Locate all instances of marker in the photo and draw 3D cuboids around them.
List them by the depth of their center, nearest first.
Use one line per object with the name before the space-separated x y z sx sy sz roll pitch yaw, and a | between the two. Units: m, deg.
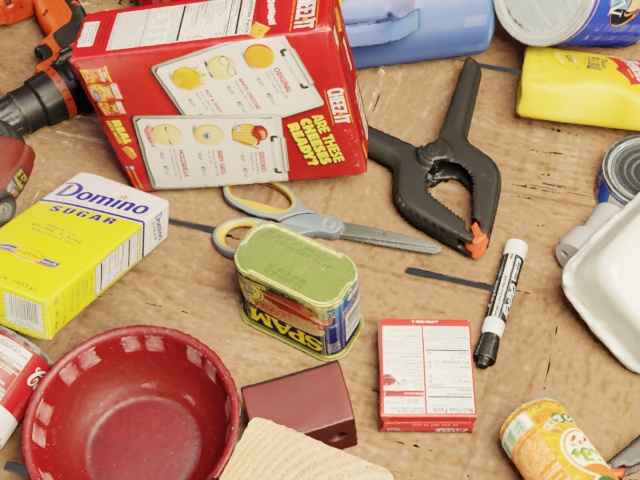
marker | 0.147 0.052 0.868 0.020 0.020 0.121 14 58 13

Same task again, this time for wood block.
wood block | -0.011 0.205 0.660 0.091 0.206 0.090 20 59 16

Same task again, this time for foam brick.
foam brick | -0.015 0.133 0.803 0.078 0.053 0.051 -16 56 -6

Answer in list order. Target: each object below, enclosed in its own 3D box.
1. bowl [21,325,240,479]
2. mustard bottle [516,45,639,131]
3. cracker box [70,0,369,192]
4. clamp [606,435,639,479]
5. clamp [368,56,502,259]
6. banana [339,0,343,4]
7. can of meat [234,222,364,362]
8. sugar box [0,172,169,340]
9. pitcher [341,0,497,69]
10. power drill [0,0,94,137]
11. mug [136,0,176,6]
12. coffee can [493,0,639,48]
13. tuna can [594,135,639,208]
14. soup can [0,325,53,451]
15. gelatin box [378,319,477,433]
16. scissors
bowl | -0.137 0.146 0.800 0.162 0.055 0.162 -2 55 3
mustard bottle | 0.276 -0.132 0.957 0.192 0.058 0.096 9 30 8
cracker box | -0.077 -0.123 0.897 0.214 0.164 0.072 -5 50 11
clamp | 0.289 0.160 0.772 0.171 0.039 0.120 5 55 8
clamp | 0.090 -0.069 0.944 0.164 0.036 0.210 -14 55 -1
banana | 0.062 -0.248 0.930 0.197 0.037 0.069 -35 87 -21
can of meat | -0.017 0.040 0.848 0.102 0.084 0.057 25 61 18
sugar box | -0.207 0.007 0.868 0.093 0.048 0.176 19 37 16
pitcher | 0.038 -0.216 0.993 0.242 0.145 0.149 -4 71 -3
power drill | -0.276 -0.189 1.041 0.184 0.057 0.188 -32 62 -21
mug | -0.135 -0.250 1.056 0.117 0.081 0.093 30 62 22
coffee can | 0.238 -0.226 0.966 0.140 0.103 0.103 -9 47 -46
tuna can | 0.282 -0.049 0.919 0.086 0.034 0.086 -2 55 2
soup can | -0.260 0.123 0.817 0.068 0.068 0.102 20 60 17
gelatin box | 0.082 0.105 0.829 0.073 0.030 0.089 0 55 2
scissors | -0.006 0.001 0.915 0.202 0.016 0.096 25 62 20
